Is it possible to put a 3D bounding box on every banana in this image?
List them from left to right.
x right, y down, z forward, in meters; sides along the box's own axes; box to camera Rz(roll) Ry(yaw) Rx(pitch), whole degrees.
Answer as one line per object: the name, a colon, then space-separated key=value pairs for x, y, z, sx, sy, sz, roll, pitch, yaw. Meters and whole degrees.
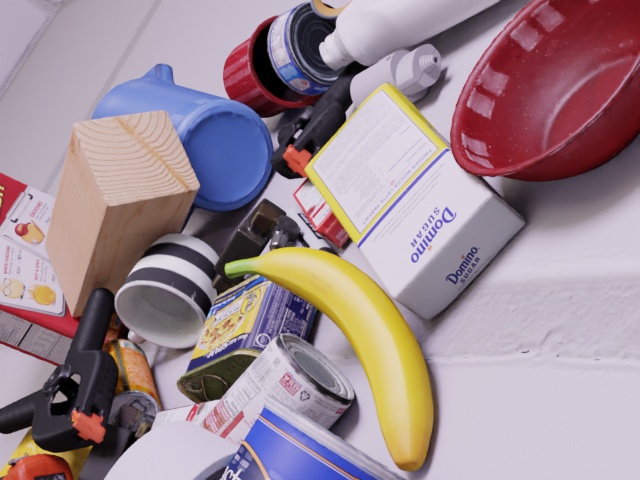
banana: x=0.020 y=0.060 z=0.672 sx=0.069 sy=0.037 sz=0.198 roll=-42 pitch=53 yaw=-6

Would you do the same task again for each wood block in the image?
wood block: x=-0.192 y=-0.021 z=1.007 sx=0.091 sy=0.090 sz=0.206 roll=64 pitch=149 yaw=22

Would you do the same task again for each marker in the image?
marker: x=-0.006 y=0.001 z=0.866 sx=0.020 sy=0.020 sz=0.121 roll=-51 pitch=25 yaw=6

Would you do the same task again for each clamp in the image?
clamp: x=-0.212 y=0.119 z=0.923 sx=0.164 sy=0.036 sz=0.210 roll=-56 pitch=24 yaw=-11
clamp: x=-0.011 y=-0.093 z=0.945 sx=0.120 sy=0.039 sz=0.171 roll=-46 pitch=8 yaw=34

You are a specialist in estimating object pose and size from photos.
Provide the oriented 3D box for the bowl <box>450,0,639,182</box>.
bowl: x=0.157 y=-0.092 z=0.659 sx=0.162 sy=0.055 sz=0.162 roll=-40 pitch=29 yaw=27

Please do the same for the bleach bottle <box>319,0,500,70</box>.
bleach bottle: x=0.097 y=-0.208 z=0.876 sx=0.251 sy=0.068 sz=0.102 roll=-29 pitch=32 yaw=35

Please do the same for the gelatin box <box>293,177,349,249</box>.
gelatin box: x=0.020 y=-0.042 z=0.863 sx=0.073 sy=0.030 sz=0.089 roll=-49 pitch=25 yaw=8

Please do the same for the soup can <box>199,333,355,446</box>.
soup can: x=-0.034 y=0.120 z=0.709 sx=0.102 sy=0.068 sz=0.068 roll=-49 pitch=26 yaw=9

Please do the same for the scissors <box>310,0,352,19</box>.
scissors: x=0.068 y=-0.261 z=0.997 sx=0.202 sy=0.096 sz=0.016 roll=-58 pitch=-1 yaw=-1

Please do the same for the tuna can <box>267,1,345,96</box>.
tuna can: x=-0.006 y=-0.183 z=1.019 sx=0.034 sy=0.086 sz=0.086 roll=-15 pitch=45 yaw=52

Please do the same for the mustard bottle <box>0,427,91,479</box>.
mustard bottle: x=-0.280 y=0.251 z=0.981 sx=0.192 sy=0.058 sz=0.096 roll=-53 pitch=39 yaw=5

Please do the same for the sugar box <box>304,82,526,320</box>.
sugar box: x=0.059 y=-0.031 z=0.734 sx=0.093 sy=0.048 sz=0.176 roll=-48 pitch=39 yaw=12

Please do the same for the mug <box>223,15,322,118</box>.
mug: x=-0.037 y=-0.174 z=1.074 sx=0.117 sy=0.093 sz=0.082 roll=-31 pitch=8 yaw=-28

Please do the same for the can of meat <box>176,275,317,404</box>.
can of meat: x=-0.052 y=0.077 z=0.809 sx=0.102 sy=0.057 sz=0.084 roll=-28 pitch=34 yaw=43

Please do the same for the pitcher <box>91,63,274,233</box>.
pitcher: x=-0.146 y=-0.088 z=1.111 sx=0.145 sy=0.149 sz=0.243 roll=-37 pitch=24 yaw=-17

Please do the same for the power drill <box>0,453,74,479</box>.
power drill: x=-0.278 y=0.271 z=0.897 sx=0.188 sy=0.057 sz=0.184 roll=-27 pitch=75 yaw=26

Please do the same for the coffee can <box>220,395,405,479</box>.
coffee can: x=-0.021 y=0.171 z=0.584 sx=0.140 sy=0.102 sz=0.103 roll=-58 pitch=25 yaw=-8

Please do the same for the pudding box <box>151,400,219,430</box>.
pudding box: x=-0.099 y=0.169 z=0.796 sx=0.114 sy=0.039 sz=0.090 roll=-23 pitch=40 yaw=52

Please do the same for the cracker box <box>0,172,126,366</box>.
cracker box: x=-0.299 y=0.032 z=1.105 sx=0.072 sy=0.213 sz=0.164 roll=-49 pitch=24 yaw=40
